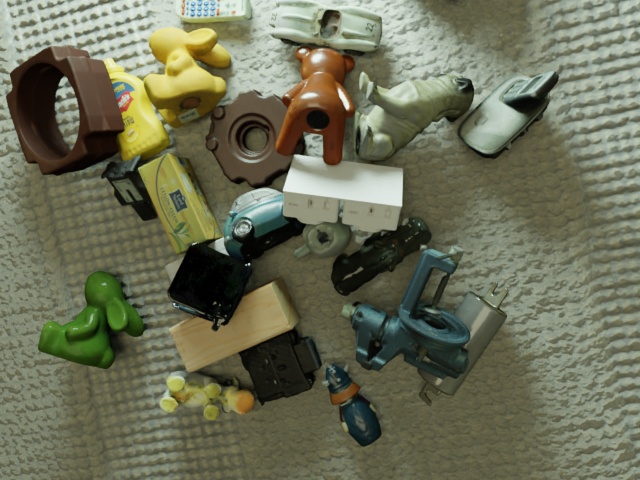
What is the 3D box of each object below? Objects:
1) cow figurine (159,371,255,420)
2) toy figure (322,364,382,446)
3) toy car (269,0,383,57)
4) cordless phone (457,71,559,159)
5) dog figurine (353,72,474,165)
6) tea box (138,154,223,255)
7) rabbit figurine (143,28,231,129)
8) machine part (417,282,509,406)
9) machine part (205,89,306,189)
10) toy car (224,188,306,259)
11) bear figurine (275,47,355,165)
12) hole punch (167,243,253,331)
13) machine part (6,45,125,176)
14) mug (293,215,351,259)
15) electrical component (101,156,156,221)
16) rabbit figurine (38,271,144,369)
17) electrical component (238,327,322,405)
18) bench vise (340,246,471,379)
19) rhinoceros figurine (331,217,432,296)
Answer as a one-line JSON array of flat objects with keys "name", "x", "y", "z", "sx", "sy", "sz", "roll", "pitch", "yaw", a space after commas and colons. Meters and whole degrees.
[{"name": "cow figurine", "x": -0.207, "y": 0.286, "z": 1.003, "sx": 0.167, "sy": 0.098, "sz": 0.068, "roll": 13, "pitch": 90, "yaw": -11}, {"name": "toy figure", "x": 0.053, "y": 0.295, "z": 0.973, "sx": 0.058, "sy": 0.064, "sz": 0.154, "roll": -37, "pitch": 81, "yaw": 46}, {"name": "toy car", "x": 0.008, "y": -0.373, "z": 0.939, "sx": 0.202, "sy": 0.056, "sz": 0.073, "roll": 12, "pitch": 95, "yaw": 7}, {"name": "cordless phone", "x": 0.302, "y": -0.196, "z": 0.843, "sx": 0.146, "sy": 0.184, "sz": 0.089, "roll": -44, "pitch": 91, "yaw": 8}, {"name": "dog figurine", "x": 0.159, "y": -0.198, "z": 0.916, "sx": 0.191, "sy": 0.121, "sz": 0.172, "roll": 4, "pitch": 129, "yaw": -9}, {"name": "tea box", "x": -0.250, "y": -0.064, "z": 0.977, "sx": 0.068, "sy": 0.098, "sz": 0.169, "roll": -24, "pitch": 88, "yaw": 9}, {"name": "rabbit figurine", "x": -0.246, "y": -0.313, "z": 0.957, "sx": 0.162, "sy": 0.121, "sz": 0.173, "roll": -28, "pitch": 70, "yaw": 7}, {"name": "machine part", "x": 0.244, "y": 0.177, "z": 0.928, "sx": 0.079, "sy": 0.079, "sz": 0.243, "roll": 32, "pitch": 98, "yaw": 5}, {"name": "machine part", "x": -0.117, "y": -0.182, "z": 0.971, "sx": 0.179, "sy": 0.056, "sz": 0.179, "roll": 0, "pitch": 94, "yaw": 7}, {"name": "toy car", "x": -0.105, "y": -0.040, "z": 0.957, "sx": 0.162, "sy": 0.109, "sz": 0.103, "roll": -28, "pitch": 68, "yaw": -3}, {"name": "bear figurine", "x": -0.005, "y": -0.239, "z": 0.917, "sx": 0.120, "sy": 0.196, "sz": 0.131, "roll": 9, "pitch": 132, "yaw": -7}, {"name": "hole punch", "x": -0.188, "y": 0.079, "z": 0.918, "sx": 0.116, "sy": 0.092, "sz": 0.142, "roll": 25, "pitch": 68, "yaw": -6}, {"name": "machine part", "x": -0.461, "y": -0.230, "z": 0.975, "sx": 0.201, "sy": 0.087, "sz": 0.201, "roll": -15, "pitch": 95, "yaw": 30}, {"name": "mug", "x": -0.002, "y": -0.003, "z": 0.938, "sx": 0.109, "sy": 0.107, "sz": 0.081, "roll": -28, "pitch": 88, "yaw": 7}, {"name": "electrical component", "x": -0.342, "y": -0.094, "z": 1.005, "sx": 0.075, "sy": 0.048, "sz": 0.119, "roll": -10, "pitch": 134, "yaw": 20}, {"name": "rabbit figurine", "x": -0.420, "y": 0.145, "z": 1.008, "sx": 0.159, "sy": 0.121, "sz": 0.170, "roll": 15, "pitch": 81, "yaw": 14}, {"name": "electrical component", "x": -0.067, "y": 0.227, "z": 0.988, "sx": 0.134, "sy": 0.058, "sz": 0.115, "roll": -24, "pitch": 92, "yaw": 10}, {"name": "bench vise", "x": 0.153, "y": 0.109, "z": 0.866, "sx": 0.224, "sy": 0.129, "sz": 0.240, "roll": 28, "pitch": 112, "yaw": 22}, {"name": "rhinoceros figurine", "x": 0.101, "y": 0.024, "z": 0.923, "sx": 0.190, "sy": 0.112, "sz": 0.073, "roll": -32, "pitch": 86, "yaw": 15}]
